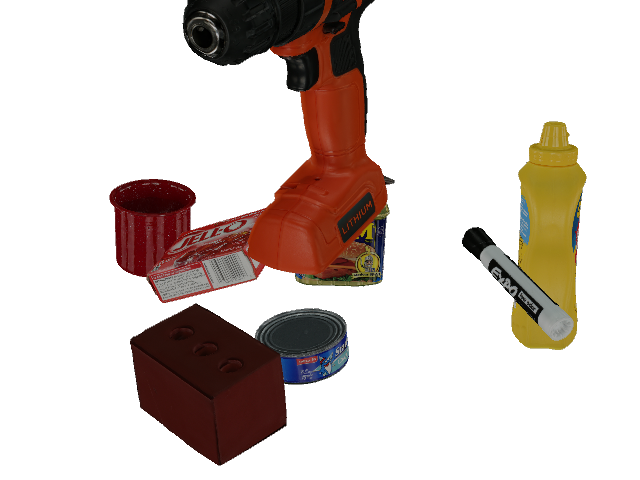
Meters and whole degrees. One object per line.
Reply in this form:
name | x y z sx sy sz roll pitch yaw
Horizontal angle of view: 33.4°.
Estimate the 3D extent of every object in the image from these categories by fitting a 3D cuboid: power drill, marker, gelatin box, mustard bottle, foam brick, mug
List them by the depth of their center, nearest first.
power drill | -0.009 -0.078 0.589 0.057 0.188 0.184 16 36 25
foam brick | -0.065 0.082 0.617 0.078 0.051 0.052 26 40 38
marker | 0.133 0.026 0.737 0.020 0.020 0.121 0 31 -27
gelatin box | -0.080 0.010 0.822 0.089 0.030 0.073 -15 22 24
mustard bottle | 0.200 -0.008 0.933 0.058 0.192 0.096 3 18 11
mug | -0.191 -0.017 1.180 0.093 0.081 0.117 -14 32 -32

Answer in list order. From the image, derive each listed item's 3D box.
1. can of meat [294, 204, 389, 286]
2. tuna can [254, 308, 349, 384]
can of meat | 0.021 0.002 1.164 0.102 0.084 0.057 2 18 -3
tuna can | -0.016 0.098 0.992 0.086 0.034 0.086 -6 25 3
